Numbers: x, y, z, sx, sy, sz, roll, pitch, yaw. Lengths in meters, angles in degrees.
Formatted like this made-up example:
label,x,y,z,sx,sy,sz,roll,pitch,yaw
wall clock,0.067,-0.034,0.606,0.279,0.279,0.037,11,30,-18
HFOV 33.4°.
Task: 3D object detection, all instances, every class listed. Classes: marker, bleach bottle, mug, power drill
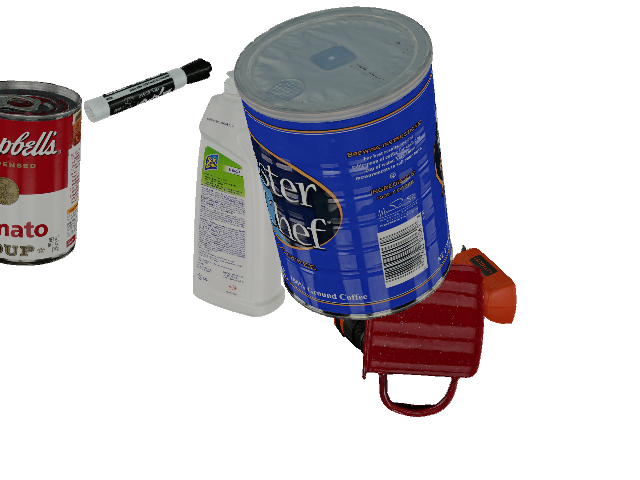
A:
label,x,y,z,sx,sy,sz,roll,pitch,yaw
marker,-0.146,-0.131,0.919,0.120,0.020,0.020,-27,14,-28
bleach bottle,-0.082,-0.051,1.120,0.103,0.251,0.068,16,26,24
mug,0.072,0.068,0.765,0.081,0.117,0.093,4,-10,3
power drill,0.105,0.066,1.116,0.187,0.057,0.184,-7,27,-17

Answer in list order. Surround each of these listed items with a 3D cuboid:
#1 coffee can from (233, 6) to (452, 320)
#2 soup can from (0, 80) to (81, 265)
label,x,y,z,sx,sy,sz,roll,pitch,yaw
coffee can,0.017,-0.041,0.587,0.103,0.140,0.103,-7,39,6
soup can,-0.189,-0.044,0.683,0.068,0.102,0.068,7,25,-3
